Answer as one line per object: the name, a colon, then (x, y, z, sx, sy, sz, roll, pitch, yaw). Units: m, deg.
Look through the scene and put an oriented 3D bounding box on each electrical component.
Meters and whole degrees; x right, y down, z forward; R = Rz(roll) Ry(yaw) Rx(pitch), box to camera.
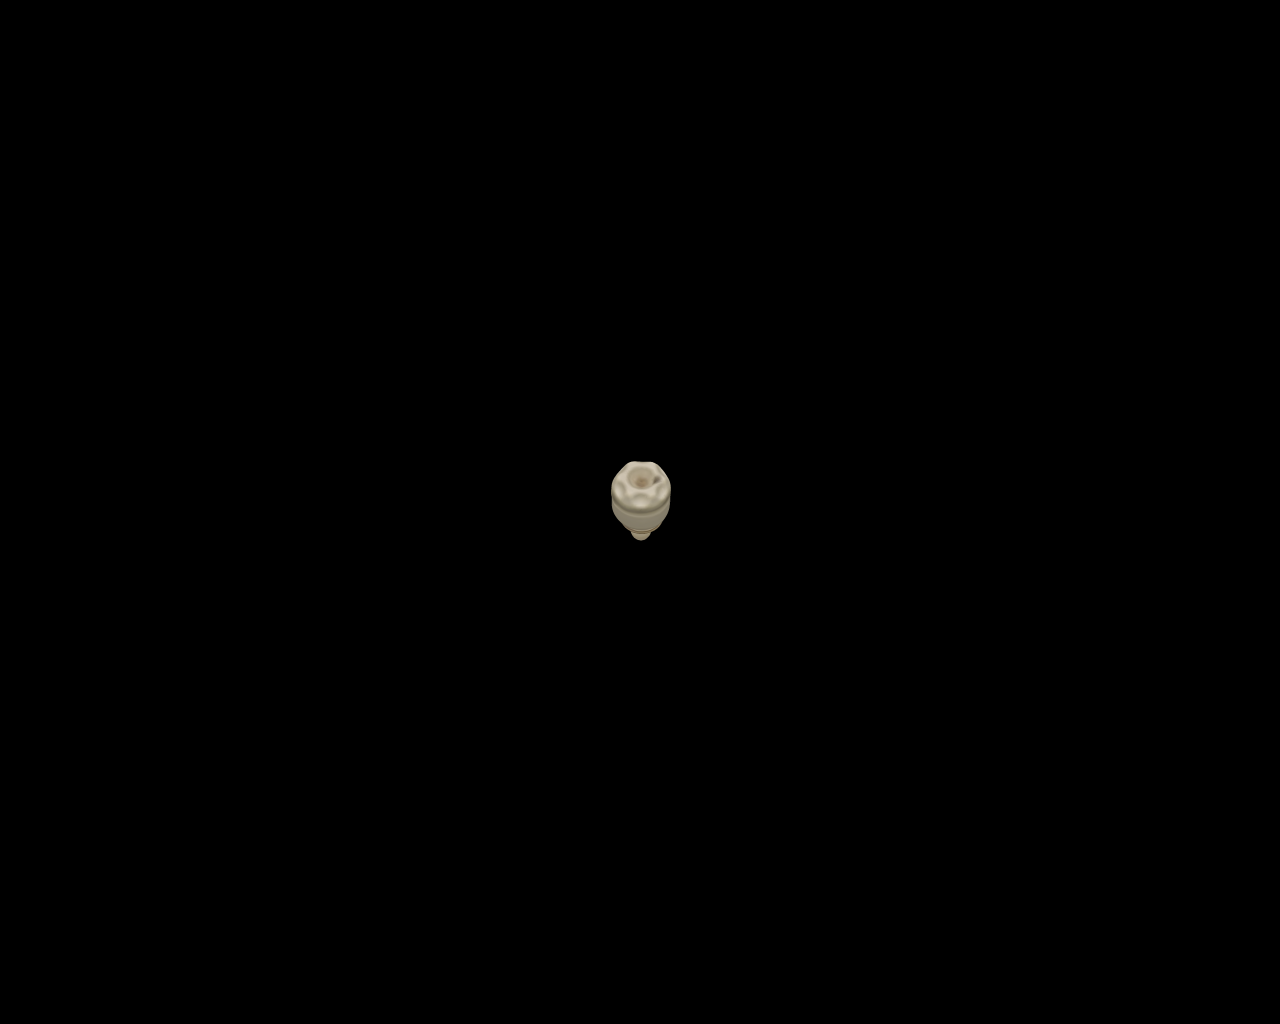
electrical component: (0.001, -0.003, 0.650, 0.035, 0.035, 0.061, 0, -36, 0)
